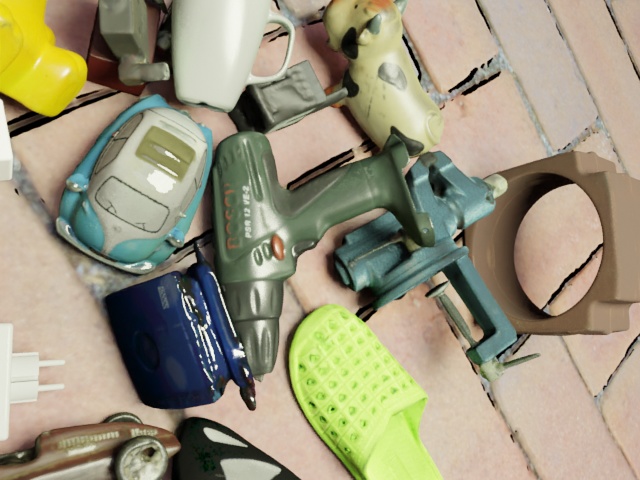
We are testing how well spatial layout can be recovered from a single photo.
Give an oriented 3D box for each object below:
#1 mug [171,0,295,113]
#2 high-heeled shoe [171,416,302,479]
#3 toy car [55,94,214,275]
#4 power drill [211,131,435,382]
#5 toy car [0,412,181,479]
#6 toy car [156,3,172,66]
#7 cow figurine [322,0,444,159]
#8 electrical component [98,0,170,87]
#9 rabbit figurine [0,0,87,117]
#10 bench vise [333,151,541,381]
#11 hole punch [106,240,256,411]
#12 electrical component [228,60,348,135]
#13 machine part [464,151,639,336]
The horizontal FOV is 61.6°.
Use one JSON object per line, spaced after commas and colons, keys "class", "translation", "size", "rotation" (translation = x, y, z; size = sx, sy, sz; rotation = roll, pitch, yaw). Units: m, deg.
{"class": "mug", "translation": [-0.081, -0.166, 0.473], "size": [0.109, 0.081, 0.107], "rotation": [12, 96, -19]}
{"class": "high-heeled shoe", "translation": [-0.030, 0.241, 0.514], "size": [0.248, 0.086, 0.145], "rotation": [25, 30, -47]}
{"class": "toy car", "translation": [-0.143, -0.054, 0.460], "size": [0.109, 0.103, 0.161], "rotation": [34, 69, -23]}
{"class": "power drill", "translation": [-0.001, -0.002, 0.510], "size": [0.207, 0.086, 0.232], "rotation": [-16, 81, 8]}
{"class": "toy car", "translation": [-0.206, 0.168, 0.390], "size": [0.202, 0.089, 0.053], "rotation": [-10, 91, -30]}
{"class": "toy car", "translation": [-0.101, -0.249, 0.545], "size": [0.073, 0.056, 0.201], "rotation": [30, 69, -30]}
{"class": "cow figurine", "translation": [0.068, -0.178, 0.589], "size": [0.085, 0.127, 0.194], "rotation": [-44, 107, -32]}
{"class": "electrical component", "translation": [-0.148, -0.180, 0.438], "size": [0.045, 0.078, 0.102], "rotation": [-3, 80, -9]}
{"class": "rabbit figurine", "translation": [-0.234, -0.205, 0.411], "size": [0.162, 0.122, 0.173], "rotation": [38, 99, 21]}
{"class": "bench vise", "translation": [0.143, 0.032, 0.589], "size": [0.224, 0.129, 0.240], "rotation": [-26, 78, -23]}
{"class": "hole punch", "translation": [-0.119, 0.080, 0.448], "size": [0.092, 0.116, 0.142], "rotation": [-17, 90, -23]}
{"class": "electrical component", "translation": [-0.028, -0.148, 0.557], "size": [0.119, 0.075, 0.047], "rotation": [-32, 98, -26]}
{"class": "machine part", "translation": [0.274, 0.010, 0.633], "size": [0.087, 0.201, 0.201], "rotation": [5, 79, -32]}
